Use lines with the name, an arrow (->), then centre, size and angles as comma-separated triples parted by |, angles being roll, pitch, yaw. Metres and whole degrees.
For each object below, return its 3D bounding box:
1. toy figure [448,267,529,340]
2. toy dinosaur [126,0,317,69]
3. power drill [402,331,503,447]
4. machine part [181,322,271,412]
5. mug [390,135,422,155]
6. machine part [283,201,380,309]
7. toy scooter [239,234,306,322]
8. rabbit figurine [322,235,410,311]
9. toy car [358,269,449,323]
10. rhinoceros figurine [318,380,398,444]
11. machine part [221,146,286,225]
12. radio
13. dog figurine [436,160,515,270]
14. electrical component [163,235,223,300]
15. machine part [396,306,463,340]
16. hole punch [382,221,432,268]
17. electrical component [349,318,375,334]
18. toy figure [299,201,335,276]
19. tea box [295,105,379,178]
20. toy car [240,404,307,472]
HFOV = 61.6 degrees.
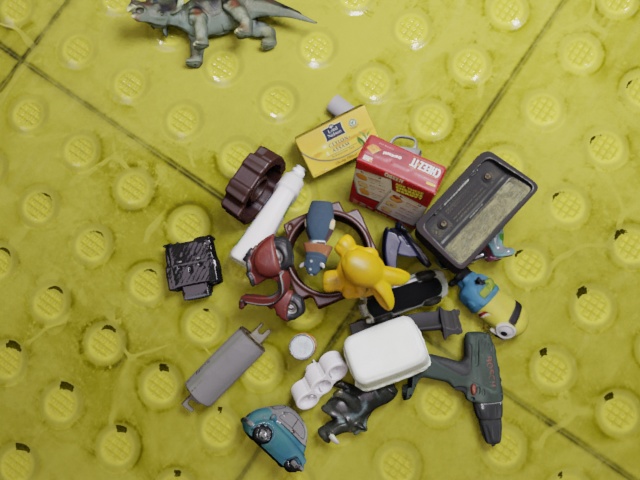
toy figure -> 0.361, 0.131, 1.138 | 0.089, 0.082, 0.180 | -42, 80, -1
toy dinosaur -> -0.224, -0.524, 1.239 | 0.405, 0.131, 0.192 | -13, 83, -5
power drill -> 0.278, 0.304, 1.120 | 0.207, 0.086, 0.232 | 3, 81, 7
machine part -> -0.202, 0.269, 1.149 | 0.243, 0.079, 0.079 | -44, 83, -2
mug -> 0.166, -0.180, 1.189 | 0.107, 0.080, 0.109 | 12, 88, 14
machine part -> 0.019, 0.033, 1.165 | 0.201, 0.087, 0.201 | -22, 82, -2
toy scooter -> -0.112, 0.083, 1.098 | 0.135, 0.075, 0.183 | -11, 97, 10
rabbit figurine -> 0.082, 0.068, 1.029 | 0.162, 0.173, 0.122 | 32, 81, 10
toy car -> 0.178, 0.119, 1.147 | 0.202, 0.056, 0.073 | -18, 97, -9
rhinoceros figurine -> 0.073, 0.348, 1.133 | 0.190, 0.073, 0.112 | -35, 93, -4
machine part -> -0.142, -0.117, 1.152 | 0.056, 0.179, 0.179 | 34, 86, 8
radio -> 0.302, -0.057, 1.065 | 0.131, 0.073, 0.229 | 43, 83, 13
dog figurine -> 0.325, -0.056, 1.154 | 0.192, 0.108, 0.219 | -10, 78, 4
electrical component -> -0.279, 0.064, 1.190 | 0.115, 0.058, 0.134 | -14, 82, 3
machine part -> 0.231, 0.178, 1.147 | 0.139, 0.084, 0.039 | -5, 126, 12
hole punch -> 0.165, 0.025, 1.140 | 0.092, 0.142, 0.115 | -32, 90, 8
electrical component -> 0.101, 0.208, 1.158 | 0.102, 0.045, 0.078 | -12, 83, 1
toy figure -> -0.002, -0.003, 1.099 | 0.058, 0.064, 0.154 | 7, 87, -34
tea box -> 0.039, -0.218, 1.184 | 0.170, 0.068, 0.098 | -27, 106, 6
toy car -> -0.081, 0.399, 1.117 | 0.161, 0.109, 0.103 | 42, 69, -1
